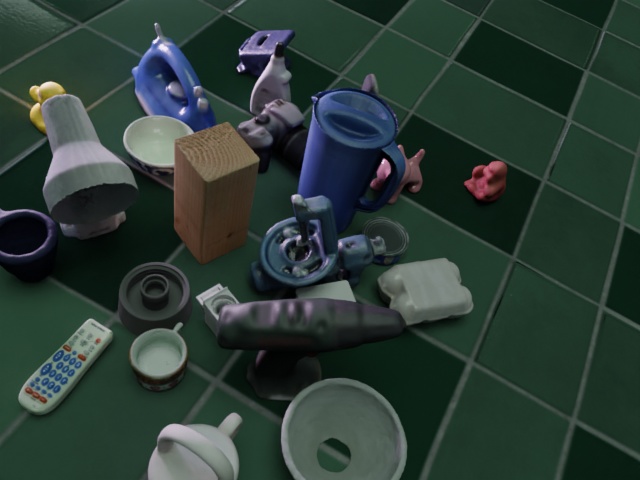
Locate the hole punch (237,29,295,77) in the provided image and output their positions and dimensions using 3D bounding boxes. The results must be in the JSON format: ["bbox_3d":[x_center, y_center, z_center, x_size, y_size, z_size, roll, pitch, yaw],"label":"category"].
[{"bbox_3d":[-0.115,-0.402,1.212,0.101,0.091,0.109,23,52,3],"label":"hole punch"}]

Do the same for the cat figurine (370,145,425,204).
[{"bbox_3d":[0.148,-0.131,1.065,0.128,0.118,0.067,-29,66,-30],"label":"cat figurine"}]

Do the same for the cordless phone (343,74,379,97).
[{"bbox_3d":[0.081,-0.258,1.098,0.094,0.185,0.147,-1,55,-15],"label":"cordless phone"}]

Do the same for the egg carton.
[{"bbox_3d":[0.172,0.087,0.942,0.150,0.069,0.107,-8,57,-20],"label":"egg carton"}]

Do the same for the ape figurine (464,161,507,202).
[{"bbox_3d":[0.335,-0.120,1.124,0.076,0.092,0.078,17,52,-2],"label":"ape figurine"}]

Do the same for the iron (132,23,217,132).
[{"bbox_3d":[-0.247,-0.270,1.047,0.119,0.141,0.258,-24,64,-29],"label":"iron"}]

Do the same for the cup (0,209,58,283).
[{"bbox_3d":[-0.429,0.011,0.822,0.117,0.095,0.092,36,54,13],"label":"cup"}]

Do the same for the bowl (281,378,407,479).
[{"bbox_3d":[0.025,0.275,0.761,0.167,0.075,0.167,7,53,-10],"label":"bowl"}]

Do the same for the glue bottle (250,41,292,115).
[{"bbox_3d":[-0.087,-0.303,1.095,0.078,0.173,0.037,23,52,3],"label":"glue bottle"}]

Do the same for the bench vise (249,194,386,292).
[{"bbox_3d":[0.002,-0.006,0.870,0.208,0.220,0.121,-21,62,-27],"label":"bench vise"}]

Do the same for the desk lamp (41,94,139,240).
[{"bbox_3d":[-0.350,-0.091,0.843,0.118,0.213,0.203,-18,61,-26],"label":"desk lamp"}]

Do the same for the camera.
[{"bbox_3d":[-0.063,-0.184,1.059,0.136,0.101,0.143,41,55,16],"label":"camera"}]

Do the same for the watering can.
[{"bbox_3d":[-0.145,0.269,0.645,0.101,0.194,0.173,15,52,-3],"label":"watering can"}]

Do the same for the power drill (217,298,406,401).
[{"bbox_3d":[-0.023,0.142,0.761,0.230,0.208,0.075,6,53,-11],"label":"power drill"}]

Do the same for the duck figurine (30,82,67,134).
[{"bbox_3d":[-0.457,-0.233,1.000,0.104,0.086,0.077,21,52,1],"label":"duck figurine"}]
